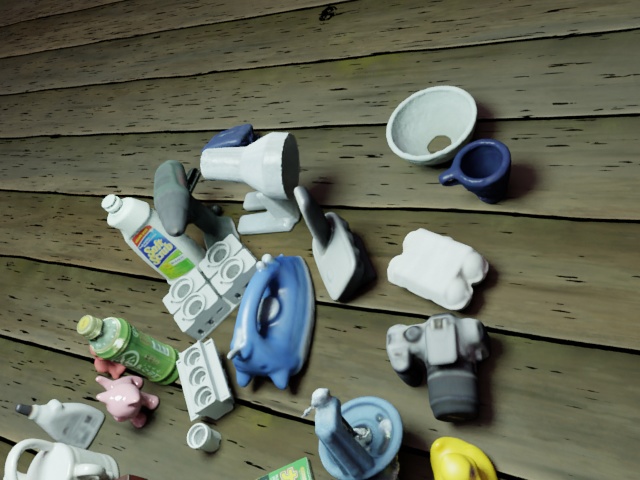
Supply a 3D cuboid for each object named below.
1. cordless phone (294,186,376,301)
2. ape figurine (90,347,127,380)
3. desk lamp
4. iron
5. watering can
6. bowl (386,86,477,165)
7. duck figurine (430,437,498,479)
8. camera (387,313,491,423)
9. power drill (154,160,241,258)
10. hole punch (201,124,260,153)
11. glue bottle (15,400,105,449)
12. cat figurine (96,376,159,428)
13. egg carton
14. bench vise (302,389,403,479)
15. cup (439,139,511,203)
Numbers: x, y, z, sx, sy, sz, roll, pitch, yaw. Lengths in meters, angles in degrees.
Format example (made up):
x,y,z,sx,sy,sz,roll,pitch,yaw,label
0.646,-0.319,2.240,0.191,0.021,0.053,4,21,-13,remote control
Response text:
x,y,z,sx,sy,sz,roll,pitch,yaw,label
0.009,0.003,0.957,0.094,0.186,0.147,-32,50,7,cordless phone
-0.409,0.219,1.112,0.077,0.092,0.076,-16,54,19,ape figurine
-0.111,-0.105,1.074,0.202,0.214,0.118,-6,58,26,desk lamp
-0.088,0.113,0.969,0.118,0.142,0.258,-5,58,27,iron
-0.444,0.395,0.951,0.173,0.195,0.100,-34,50,6,watering can
0.210,-0.196,1.046,0.167,0.075,0.167,-14,55,21,bowl
0.179,0.298,0.739,0.077,0.086,0.104,-42,50,-1,duck figurine
0.167,0.182,0.810,0.143,0.101,0.137,-13,55,22,camera
-0.245,-0.047,1.115,0.075,0.209,0.229,-34,50,6,power drill
-0.200,-0.215,1.275,0.108,0.091,0.101,-13,55,22,hole punch
-0.471,0.321,1.026,0.037,0.174,0.078,15,69,35,glue bottle
-0.354,0.281,1.024,0.127,0.118,0.067,26,75,38,cat figurine
0.185,0.046,0.908,0.149,0.070,0.107,23,74,37,egg carton
0.060,0.280,0.728,0.121,0.220,0.207,-34,50,6,bench vise
0.261,-0.099,0.942,0.117,0.095,0.091,-20,53,17,cup
